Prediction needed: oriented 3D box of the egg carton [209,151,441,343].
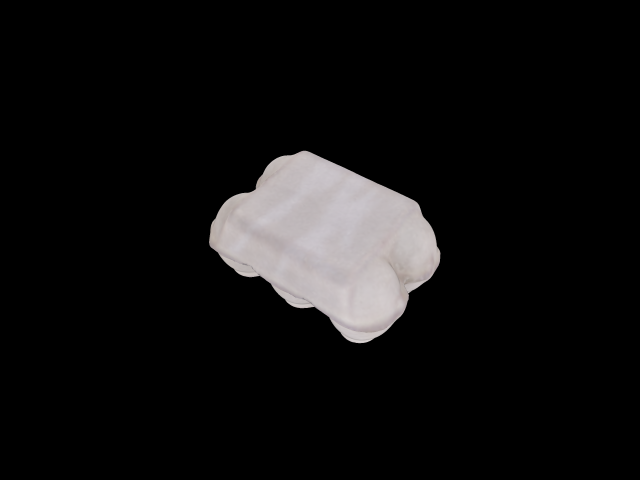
[{"bbox_3d":[0.004,0.001,0.400,0.150,0.069,0.107,27,53,22],"label":"egg carton"}]
